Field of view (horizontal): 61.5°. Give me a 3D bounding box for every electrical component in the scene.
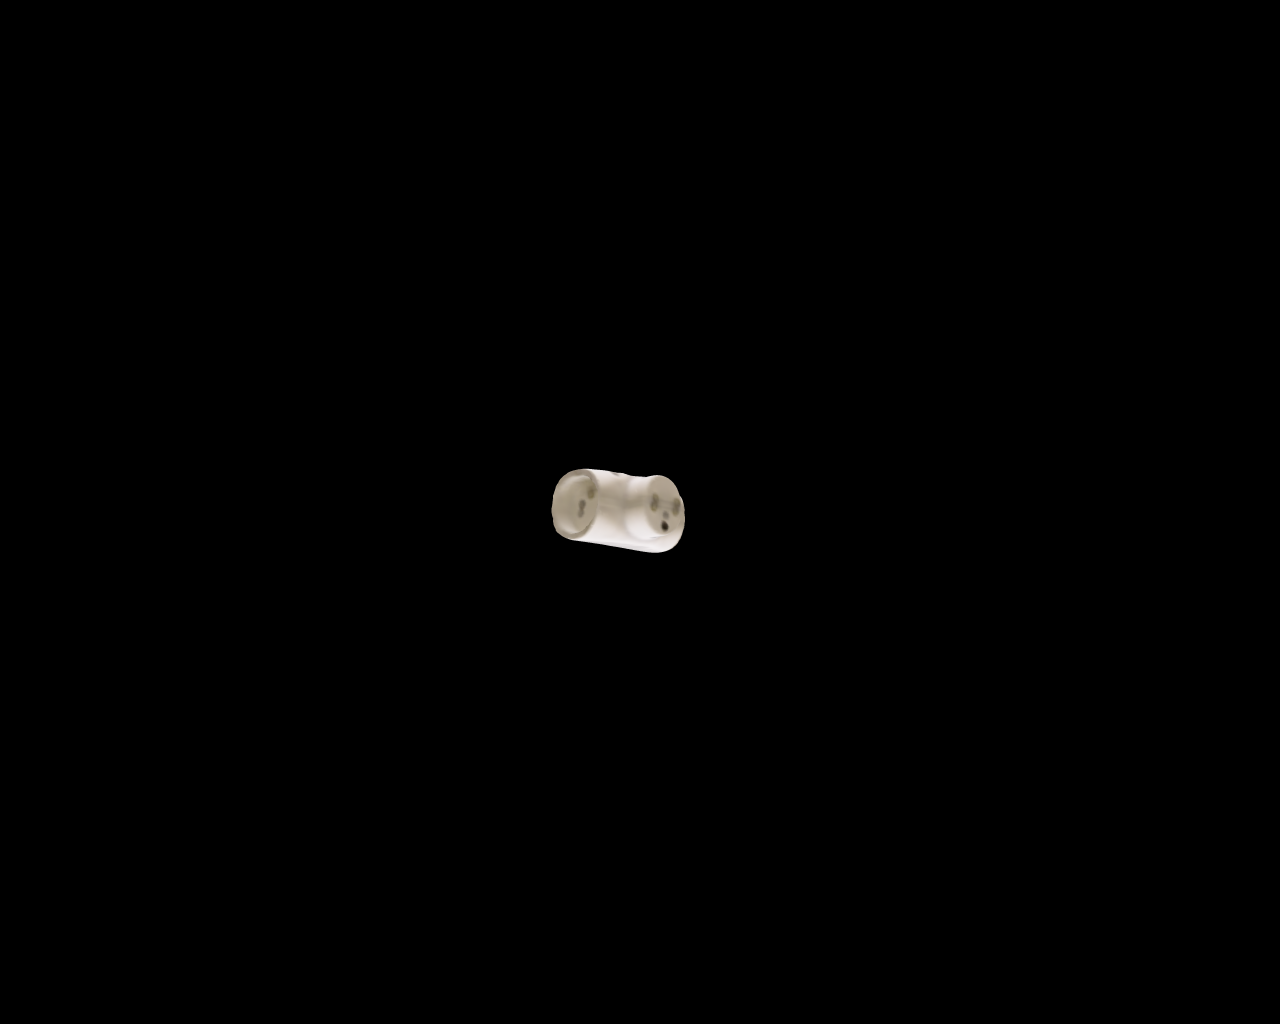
[{"bbox_3d":[0.001,-0.003,0.650,0.079,0.044,0.077,-10,-14,42],"label":"electrical component"}]
